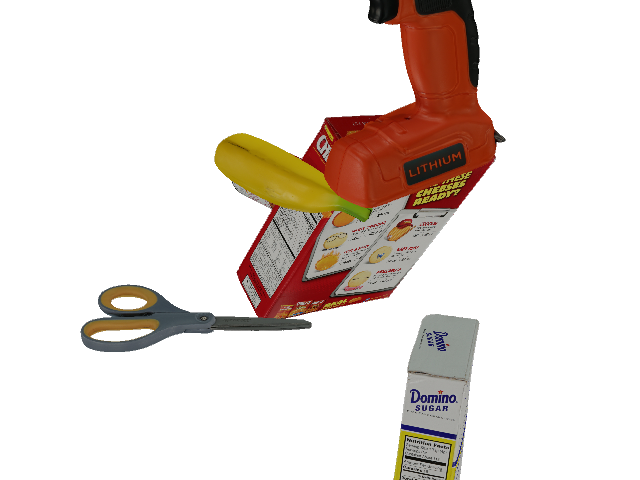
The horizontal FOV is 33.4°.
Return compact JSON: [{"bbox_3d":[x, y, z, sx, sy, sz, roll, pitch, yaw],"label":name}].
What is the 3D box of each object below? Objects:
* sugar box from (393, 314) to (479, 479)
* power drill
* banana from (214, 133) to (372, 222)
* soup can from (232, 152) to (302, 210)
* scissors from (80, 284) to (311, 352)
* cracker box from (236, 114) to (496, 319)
[{"bbox_3d":[0.076,0.148,0.740,0.048,0.176,0.093,6,21,11],"label":"sugar box"},{"bbox_3d":[0.035,-0.115,0.588,0.184,0.188,0.057,-20,36,-23],"label":"power drill"},{"bbox_3d":[-0.040,-0.049,0.774,0.069,0.037,0.198,36,-3,-33],"label":"banana"},{"bbox_3d":[-0.047,-0.068,1.210,0.068,0.068,0.102,0,19,-41],"label":"soup can"},{"bbox_3d":[-0.117,0.064,0.971,0.201,0.016,0.096,-7,35,-14],"label":"scissors"},{"bbox_3d":[0.036,-0.023,0.988,0.163,0.072,0.214,-8,-35,-37],"label":"cracker box"}]
